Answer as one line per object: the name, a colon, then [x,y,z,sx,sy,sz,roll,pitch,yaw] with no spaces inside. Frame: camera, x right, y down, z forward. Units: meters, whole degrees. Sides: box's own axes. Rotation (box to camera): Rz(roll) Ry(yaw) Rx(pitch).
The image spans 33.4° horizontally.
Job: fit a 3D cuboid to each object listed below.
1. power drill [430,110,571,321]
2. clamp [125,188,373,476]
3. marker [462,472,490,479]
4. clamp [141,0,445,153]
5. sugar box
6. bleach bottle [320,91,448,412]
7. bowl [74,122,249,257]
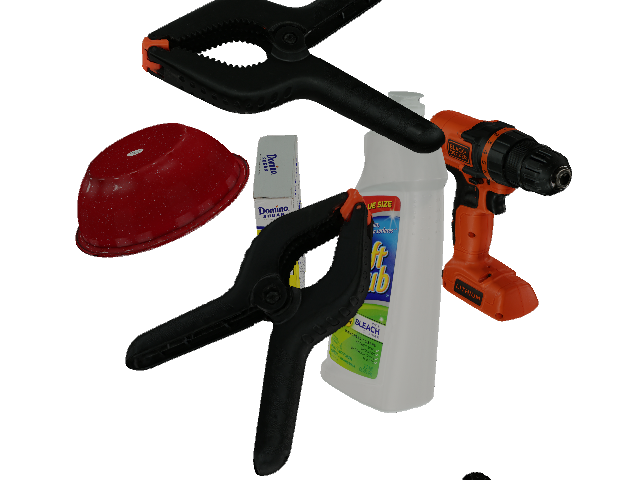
power drill: [0.170,-0.022,1.021,0.057,0.188,0.185,-16,27,-25]
clamp: [-0.020,0.049,0.623,0.120,0.171,0.039,44,-3,20]
marker: [0.094,0.192,0.677,0.020,0.121,0.020,1,36,-1]
clamp: [-0.016,-0.123,0.742,0.209,0.164,0.036,-8,-28,-12]
sugar box: [-0.042,-0.014,1.103,0.048,0.093,0.176,-2,-44,4]
bleach bottle: [0.054,0.005,0.861,0.067,0.251,0.103,-9,19,-35]
bowl: [-0.144,-0.053,0.902,0.162,0.055,0.162,-18,28,10]
